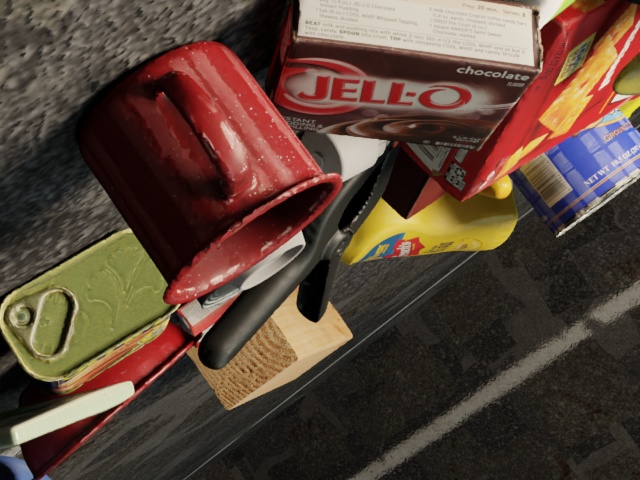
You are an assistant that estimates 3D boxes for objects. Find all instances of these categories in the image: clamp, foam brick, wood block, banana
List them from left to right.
[{"bbox_3d":[-0.050,0.098,1.093,0.091,0.090,0.206,-38,171,13],"label":"wood block"},{"bbox_3d":[-0.005,0.001,0.759,0.164,0.036,0.210,-28,151,-56],"label":"clamp"},{"bbox_3d":[0.075,-0.065,0.789,0.052,0.051,0.078,-32,157,-40],"label":"foam brick"},{"bbox_3d":[0.118,-0.070,0.879,0.197,0.069,0.037,-67,179,-79],"label":"banana"}]

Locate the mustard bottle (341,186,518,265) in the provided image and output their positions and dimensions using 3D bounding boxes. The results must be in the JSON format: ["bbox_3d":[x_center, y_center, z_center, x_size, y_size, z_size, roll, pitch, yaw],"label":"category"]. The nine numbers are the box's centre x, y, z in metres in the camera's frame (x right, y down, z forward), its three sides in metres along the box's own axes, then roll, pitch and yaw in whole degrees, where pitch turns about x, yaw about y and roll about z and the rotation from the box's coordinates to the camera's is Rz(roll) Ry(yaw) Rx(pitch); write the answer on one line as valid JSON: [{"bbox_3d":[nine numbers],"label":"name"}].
[{"bbox_3d":[0.070,-0.013,0.940,0.191,0.058,0.096,-6,167,-17],"label":"mustard bottle"}]

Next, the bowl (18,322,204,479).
[{"bbox_3d":[-0.161,0.101,0.762,0.162,0.055,0.162,-42,-179,0],"label":"bowl"}]

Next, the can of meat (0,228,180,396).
[{"bbox_3d":[-0.135,0.046,0.632,0.102,0.057,0.084,-32,173,-19],"label":"can of meat"}]

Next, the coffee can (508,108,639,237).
[{"bbox_3d":[0.188,-0.088,0.858,0.102,0.140,0.103,-35,171,-7],"label":"coffee can"}]

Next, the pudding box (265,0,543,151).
[{"bbox_3d":[0.035,-0.080,0.498,0.113,0.039,0.090,4,162,-9],"label":"pudding box"}]

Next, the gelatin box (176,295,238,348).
[{"bbox_3d":[-0.088,0.058,0.939,0.073,0.030,0.089,-35,172,-11],"label":"gelatin box"}]

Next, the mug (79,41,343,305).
[{"bbox_3d":[-0.050,-0.034,0.453,0.093,0.081,0.117,-34,171,-9],"label":"mug"}]

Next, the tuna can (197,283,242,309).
[{"bbox_3d":[-0.062,0.014,0.801,0.086,0.034,0.086,-35,171,-7],"label":"tuna can"}]

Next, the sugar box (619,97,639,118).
[{"bbox_3d":[0.270,-0.180,0.847,0.048,0.093,0.176,-27,167,-45],"label":"sugar box"}]

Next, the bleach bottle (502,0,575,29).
[{"bbox_3d":[0.171,-0.191,0.533,0.250,0.068,0.103,-36,171,-16],"label":"bleach bottle"}]

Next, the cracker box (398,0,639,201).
[{"bbox_3d":[0.168,-0.132,0.704,0.213,0.072,0.164,-29,157,-33],"label":"cracker box"}]

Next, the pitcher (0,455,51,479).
[{"bbox_3d":[-0.272,0.221,0.778,0.149,0.145,0.243,-43,174,-14],"label":"pitcher"}]
